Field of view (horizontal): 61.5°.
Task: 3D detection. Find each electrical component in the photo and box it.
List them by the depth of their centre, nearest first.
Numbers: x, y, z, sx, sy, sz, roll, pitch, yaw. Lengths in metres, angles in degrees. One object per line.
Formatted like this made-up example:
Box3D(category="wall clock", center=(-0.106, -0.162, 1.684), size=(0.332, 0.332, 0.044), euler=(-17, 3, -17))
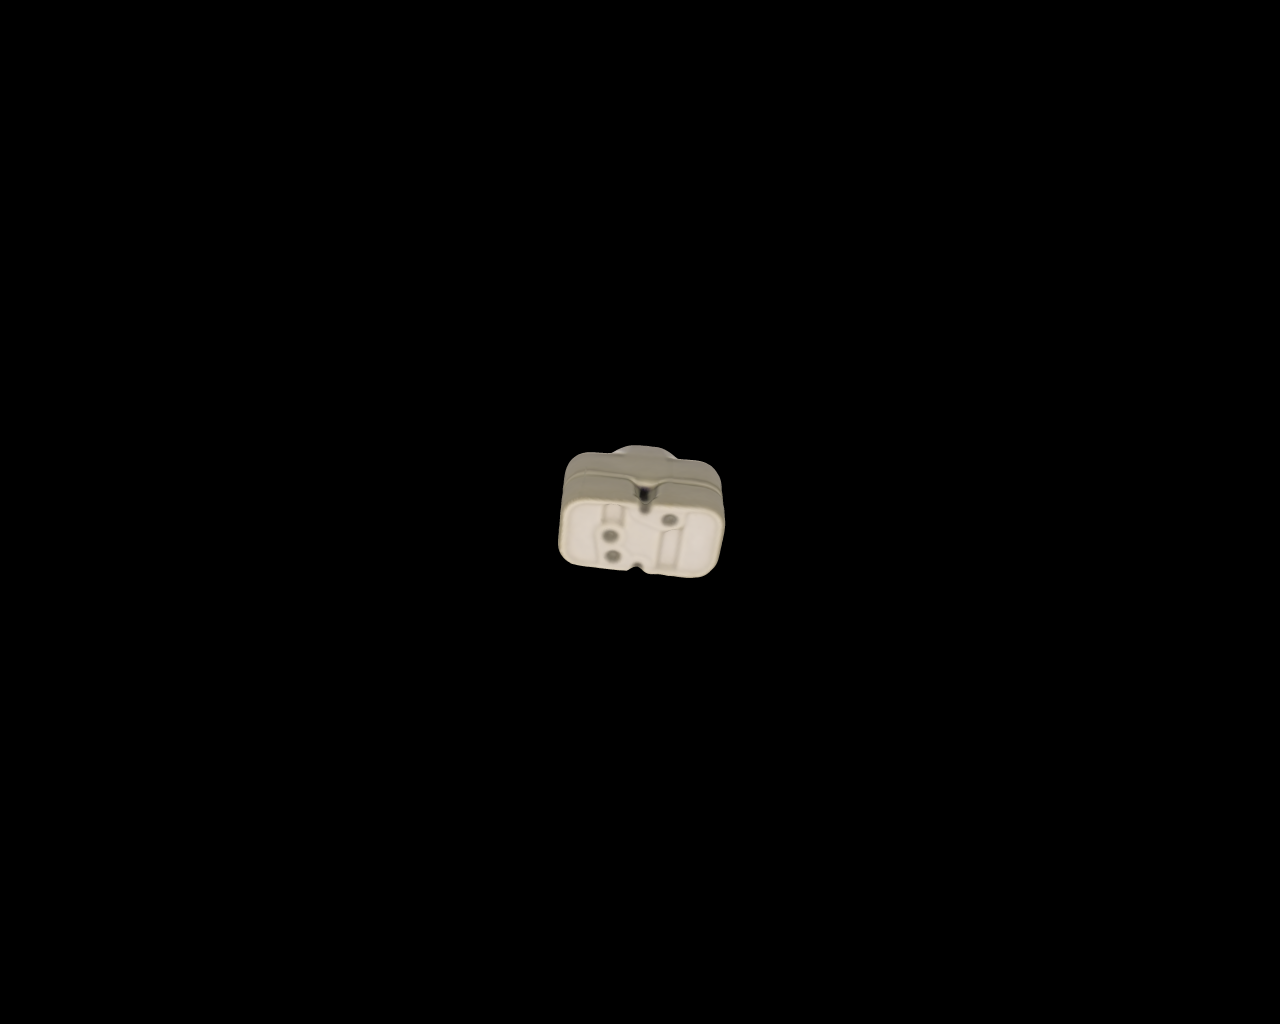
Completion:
Box3D(category="electrical component", center=(0.001, -0.003, 0.650), size=(0.095, 0.053, 0.059), euler=(5, 37, -4))
